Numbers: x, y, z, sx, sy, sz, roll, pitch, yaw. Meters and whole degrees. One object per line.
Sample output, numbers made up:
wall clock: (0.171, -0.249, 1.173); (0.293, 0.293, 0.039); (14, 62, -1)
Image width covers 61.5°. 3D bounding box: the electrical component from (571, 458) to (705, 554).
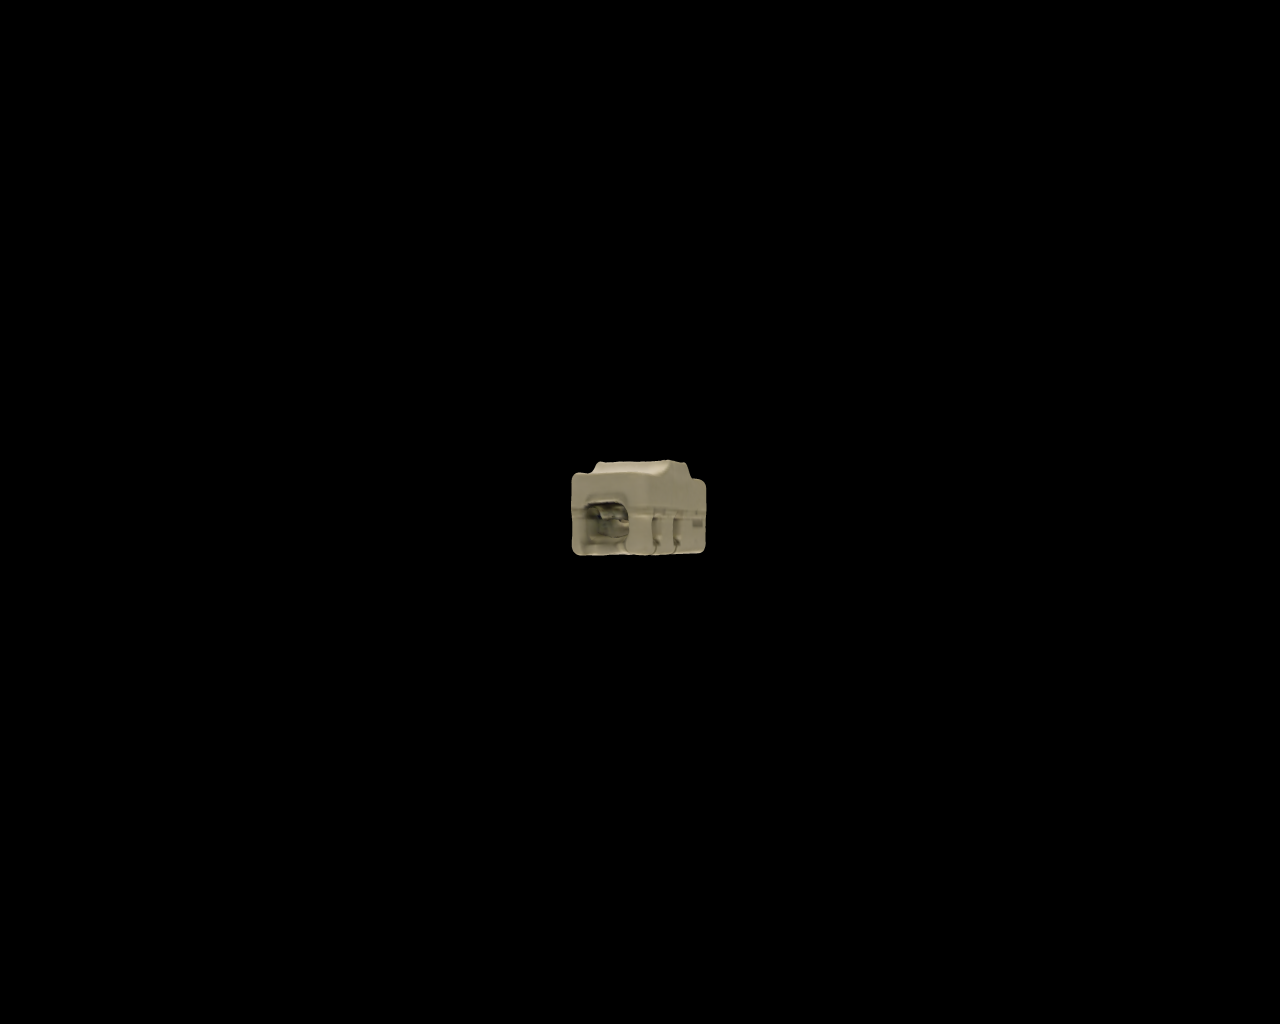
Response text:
electrical component: (0.001, -0.003, 0.650); (0.050, 0.055, 0.089); (-1, -2, 28)
